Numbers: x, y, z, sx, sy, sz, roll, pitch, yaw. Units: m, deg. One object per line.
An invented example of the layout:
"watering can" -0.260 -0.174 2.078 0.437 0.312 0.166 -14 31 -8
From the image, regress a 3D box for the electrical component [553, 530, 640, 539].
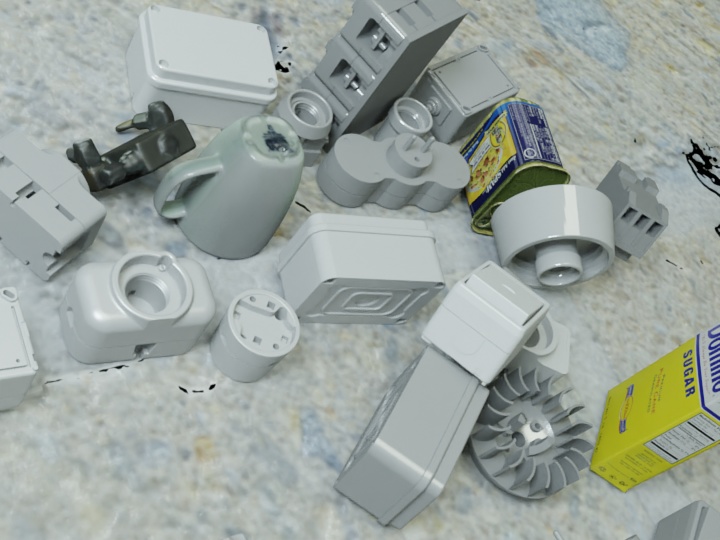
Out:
"electrical component" 0.158 0.228 0.793 0.138 0.052 0.073 -20 70 -39

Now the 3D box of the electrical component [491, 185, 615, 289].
"electrical component" 0.172 -0.021 0.946 0.108 0.108 0.060 11 59 -25

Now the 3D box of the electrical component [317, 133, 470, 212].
"electrical component" 0.038 -0.094 0.936 0.138 0.073 0.052 1 58 -31

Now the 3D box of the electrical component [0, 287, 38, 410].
"electrical component" -0.256 0.055 0.657 0.096 0.061 0.061 -7 62 -35

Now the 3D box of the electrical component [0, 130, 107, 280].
"electrical component" -0.229 -0.048 0.755 0.089 0.050 0.055 41 47 1

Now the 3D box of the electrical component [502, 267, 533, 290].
"electrical component" 0.136 0.032 0.929 0.078 0.040 0.040 40 47 -1

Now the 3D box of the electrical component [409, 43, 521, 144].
"electrical component" 0.093 -0.164 1.034 0.096 0.061 0.061 -29 76 -33

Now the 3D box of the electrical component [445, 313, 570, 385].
"electrical component" 0.125 0.059 0.891 0.089 0.055 0.050 25 49 -14

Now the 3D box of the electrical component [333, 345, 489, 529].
"electrical component" 0.039 0.121 0.779 0.057 0.078 0.113 35 47 -1

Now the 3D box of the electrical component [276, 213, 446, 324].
"electrical component" 0.000 0.000 0.842 0.113 0.078 0.057 3 60 -30

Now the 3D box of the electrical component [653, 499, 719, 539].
"electrical component" 0.272 0.231 0.854 0.062 0.061 0.096 37 47 -3

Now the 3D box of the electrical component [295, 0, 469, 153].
"electrical component" 0.011 -0.183 0.930 0.061 0.150 0.089 49 47 6

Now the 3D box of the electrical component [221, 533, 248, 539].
"electrical component" -0.079 0.201 0.673 0.043 0.043 0.062 -15 69 -38

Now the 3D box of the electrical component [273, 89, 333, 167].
"electrical component" -0.053 -0.120 0.911 0.066 0.055 0.048 -1 59 -32

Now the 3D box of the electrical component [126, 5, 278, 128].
"electrical component" -0.131 -0.168 0.897 0.113 0.057 0.078 4 56 -29

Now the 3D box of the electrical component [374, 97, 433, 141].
"electrical component" 0.038 -0.128 0.979 0.040 0.046 0.040 16 51 -21

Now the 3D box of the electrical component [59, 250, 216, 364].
"electrical component" -0.152 0.025 0.744 0.095 0.059 0.053 -4 61 -33

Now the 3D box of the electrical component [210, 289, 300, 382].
"electrical component" -0.078 0.049 0.780 0.055 0.047 0.055 16 51 -21

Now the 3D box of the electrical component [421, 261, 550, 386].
"electrical component" 0.100 0.033 0.809 0.062 0.061 0.096 37 24 12
